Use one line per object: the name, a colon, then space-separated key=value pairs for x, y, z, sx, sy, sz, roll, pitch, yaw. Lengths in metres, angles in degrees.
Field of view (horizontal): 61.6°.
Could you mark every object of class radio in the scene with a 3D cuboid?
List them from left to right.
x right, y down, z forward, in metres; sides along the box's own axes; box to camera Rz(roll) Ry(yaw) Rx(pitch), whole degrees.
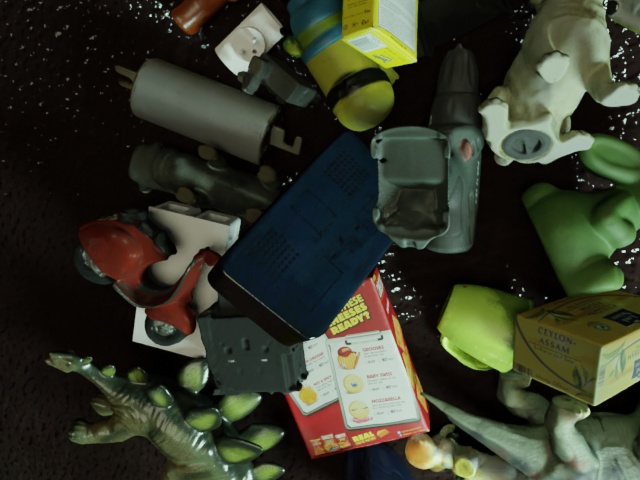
radio: x=-0.001 y=-0.002 z=0.601 sx=0.131 sy=0.073 sz=0.229 roll=43 pitch=65 yaw=-6

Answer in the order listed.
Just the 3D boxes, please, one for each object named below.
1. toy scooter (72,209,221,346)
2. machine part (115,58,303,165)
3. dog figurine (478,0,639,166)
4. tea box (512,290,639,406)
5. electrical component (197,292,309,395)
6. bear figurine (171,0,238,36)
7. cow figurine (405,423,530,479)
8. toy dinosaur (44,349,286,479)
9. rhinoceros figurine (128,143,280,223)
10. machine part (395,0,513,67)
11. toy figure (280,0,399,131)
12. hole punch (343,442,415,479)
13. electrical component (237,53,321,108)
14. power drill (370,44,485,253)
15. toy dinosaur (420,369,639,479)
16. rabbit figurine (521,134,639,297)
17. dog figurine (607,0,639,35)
toy scooter: x=-0.195 y=0.028 z=0.640 sx=0.135 sy=0.075 sz=0.184 roll=-40 pitch=97 yaw=16
machine part: x=-0.135 y=-0.154 z=0.650 sx=0.243 sy=0.079 sz=0.079 roll=22 pitch=106 yaw=2
dog figurine: x=0.236 y=-0.192 z=0.571 sx=0.121 sy=0.190 sz=0.172 roll=24 pitch=146 yaw=-20
tea box: x=0.302 y=0.106 z=0.584 sx=0.098 sy=0.169 sz=0.068 roll=17 pitch=112 yaw=52
electrical component: x=-0.081 y=0.116 z=0.645 sx=0.115 sy=0.058 sz=0.134 roll=-7 pitch=101 yaw=12
bear figurine: x=-0.145 y=-0.301 z=0.555 sx=0.132 sy=0.196 sz=0.120 roll=-26 pitch=101 yaw=15
cow figurine: x=0.198 y=0.295 z=0.702 sx=0.167 sy=0.098 sz=0.068 roll=31 pitch=113 yaw=20
toy dinosaur: x=-0.157 y=0.278 z=0.722 sx=0.198 sy=0.105 sz=0.471 roll=-34 pitch=116 yaw=23
rhinoceros figurine: x=-0.138 y=-0.072 z=0.658 sx=0.190 sy=0.112 sz=0.073 roll=16 pitch=90 yaw=-6
machine part: x=0.141 y=-0.251 z=0.601 sx=0.139 sy=0.039 sz=0.084 roll=-15 pitch=91 yaw=13
toy figure: x=0.016 y=-0.206 z=0.605 sx=0.082 sy=0.089 sz=0.180 roll=-23 pitch=103 yaw=37
hole punch: x=0.079 y=0.331 z=0.705 sx=0.092 sy=0.142 sz=0.115 roll=-10 pitch=115 yaw=13
electrical component: x=-0.049 y=-0.179 z=0.622 sx=0.078 sy=0.102 sz=0.045 roll=43 pitch=110 yaw=8
power drill: x=0.120 y=-0.088 z=0.559 sx=0.086 sy=0.207 sz=0.231 roll=4 pitch=106 yaw=21
toy dinosaur: x=0.334 y=0.257 z=0.655 sx=0.405 sy=0.131 sz=0.192 roll=-2 pitch=102 yaw=16
rabbit figurine: x=0.323 y=-0.036 z=0.587 sx=0.170 sy=0.121 sz=0.159 roll=-24 pitch=81 yaw=20
dog figurine: x=0.428 y=-0.254 z=0.523 sx=0.219 sy=0.192 sz=0.108 roll=-11 pitch=123 yaw=-18
